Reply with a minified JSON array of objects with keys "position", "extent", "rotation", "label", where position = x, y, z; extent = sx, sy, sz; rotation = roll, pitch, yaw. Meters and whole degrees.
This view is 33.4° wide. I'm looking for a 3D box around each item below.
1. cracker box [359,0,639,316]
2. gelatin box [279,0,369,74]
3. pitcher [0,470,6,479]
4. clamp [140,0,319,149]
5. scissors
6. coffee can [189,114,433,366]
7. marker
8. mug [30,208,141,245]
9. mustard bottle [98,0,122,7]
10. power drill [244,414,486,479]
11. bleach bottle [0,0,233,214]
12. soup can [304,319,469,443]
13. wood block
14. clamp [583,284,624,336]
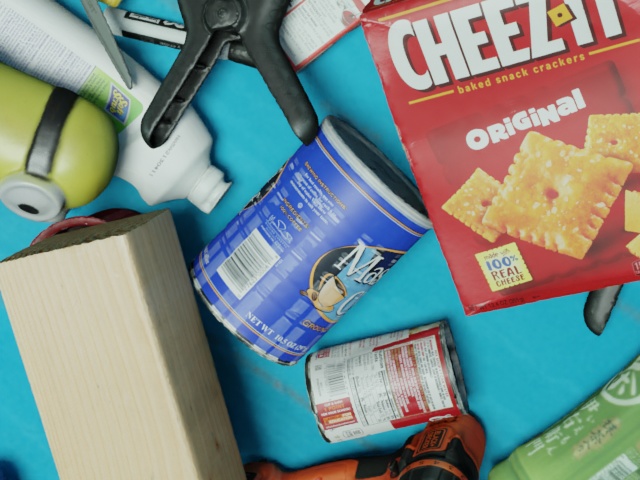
[{"position":[0.137,-0.070,0.653],"extent":[0.164,0.072,0.213],"rotation":[-13,114,22],"label":"cracker box"},{"position":[-0.006,-0.167,0.728],"extent":[0.089,0.030,0.073],"rotation":[-36,93,13],"label":"gelatin box"},{"position":[-0.241,0.296,0.801],"extent":[0.149,0.145,0.243],"rotation":[-22,95,-23],"label":"pitcher"},{"position":[-0.067,-0.137,0.700],"extent":[0.120,0.039,0.171],"rotation":[-8,80,9],"label":"clamp"},{"position":[-0.160,-0.204,0.697],"extent":[0.202,0.016,0.096],"rotation":[52,126,8],"label":"scissors"},{"position":[-0.005,0.001,0.722],"extent":[0.103,0.102,0.140],"rotation":[43,103,-2],"label":"coffee can"},{"position":[-0.093,-0.141,0.750],"extent":[0.121,0.020,0.020],"rotation":[14,102,5],"label":"marker"},{"position":[-0.144,0.031,0.757],"extent":[0.117,0.081,0.093],"rotation":[41,103,-1],"label":"mug"},{"position":[-0.109,-0.248,0.711],"extent":[0.096,0.058,0.192],"rotation":[26,103,7],"label":"mustard bottle"},{"position":[0.017,0.183,0.723],"extent":[0.188,0.184,0.057],"rotation":[-16,98,20],"label":"power drill"},{"position":[-0.175,-0.097,0.749],"extent":[0.251,0.068,0.103],"rotation":[36,105,-3],"label":"bleach bottle"},{"position":[0.047,0.100,0.752],"extent":[0.102,0.068,0.068],"rotation":[-15,98,11],"label":"soup can"},{"position":[-0.119,0.094,0.676],"extent":[0.091,0.090,0.206],"rotation":[-13,99,12],"label":"wood block"},{"position":[0.227,-0.042,0.716],"extent":[0.165,0.036,0.210],"rotation":[-23,95,13],"label":"clamp"}]
